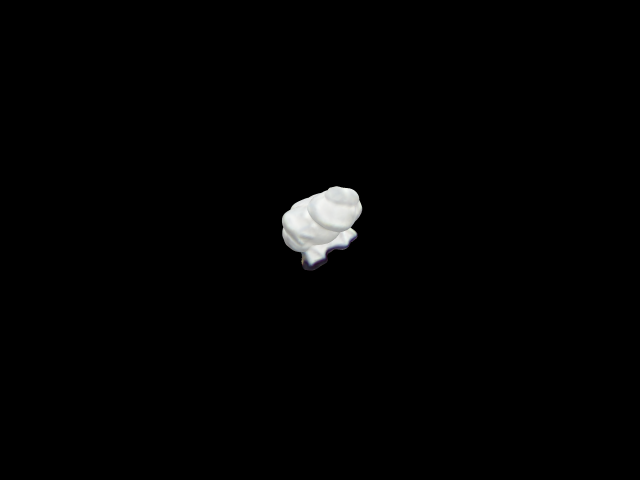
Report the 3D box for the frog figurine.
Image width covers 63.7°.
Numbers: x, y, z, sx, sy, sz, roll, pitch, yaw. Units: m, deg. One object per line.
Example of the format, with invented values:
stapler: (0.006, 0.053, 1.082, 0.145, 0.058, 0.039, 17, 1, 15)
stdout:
frog figurine: (0.003, -0.043, 0.850, 0.138, 0.125, 0.156, -16, -34, -11)
